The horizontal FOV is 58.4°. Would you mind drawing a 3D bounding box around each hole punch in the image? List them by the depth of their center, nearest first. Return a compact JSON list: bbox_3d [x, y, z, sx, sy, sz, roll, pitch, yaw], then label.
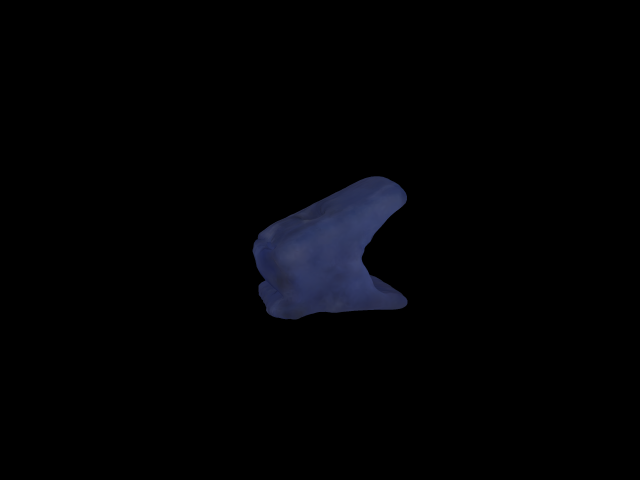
[{"bbox_3d":[0.004,0.001,0.400,0.101,0.091,0.108,-2,7,-13],"label":"hole punch"}]
